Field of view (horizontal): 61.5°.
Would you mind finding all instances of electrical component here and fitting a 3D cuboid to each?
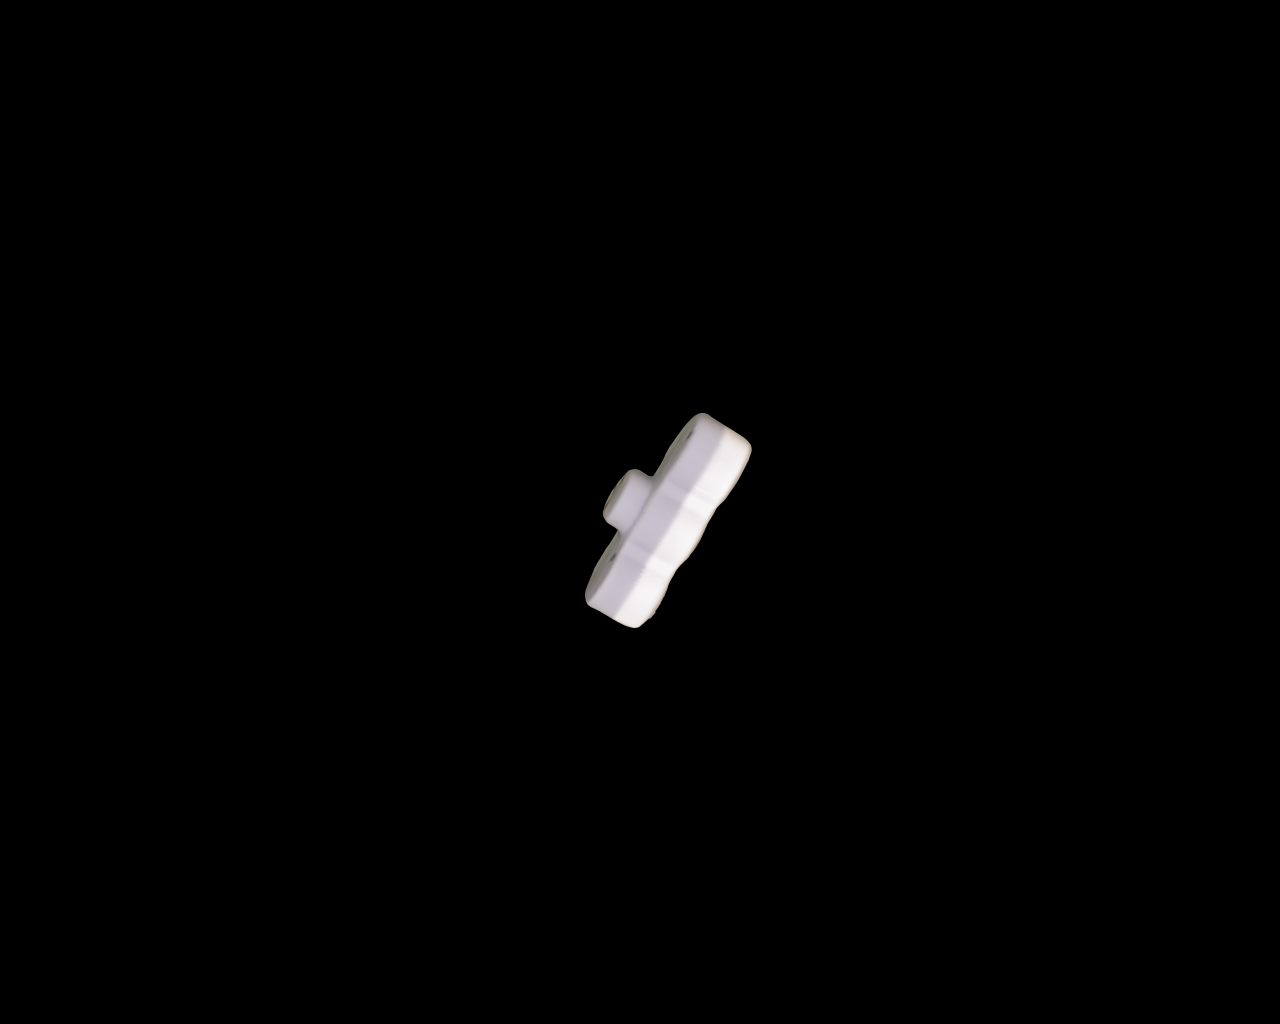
[{"bbox_3d":[0.001,-0.003,0.650,0.074,0.138,0.052,31,11,-7],"label":"electrical component"}]
